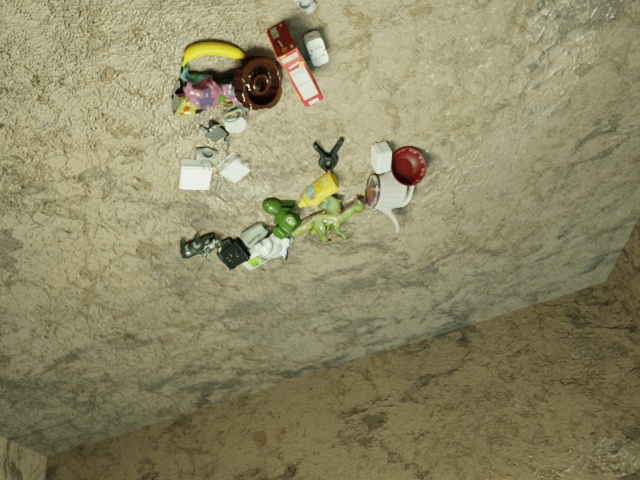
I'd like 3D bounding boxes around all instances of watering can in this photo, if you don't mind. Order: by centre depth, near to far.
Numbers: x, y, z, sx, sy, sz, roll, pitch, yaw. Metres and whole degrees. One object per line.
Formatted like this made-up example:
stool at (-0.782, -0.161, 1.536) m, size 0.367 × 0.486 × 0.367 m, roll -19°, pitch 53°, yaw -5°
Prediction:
watering can at (0.297, -0.174, 2.234) m, size 0.225 × 0.340 × 0.106 m, roll -3°, pitch 30°, yaw -21°

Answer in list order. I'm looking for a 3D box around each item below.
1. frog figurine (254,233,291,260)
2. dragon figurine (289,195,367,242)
frog figurine at (-0.216, 0.023, 2.224) m, size 0.159 × 0.125 × 0.134 m, roll 1°, pitch -36°, yaw -25°
dragon figurine at (0.007, -0.113, 2.244) m, size 0.410 × 0.237 × 0.125 m, roll -4°, pitch 32°, yaw -3°
